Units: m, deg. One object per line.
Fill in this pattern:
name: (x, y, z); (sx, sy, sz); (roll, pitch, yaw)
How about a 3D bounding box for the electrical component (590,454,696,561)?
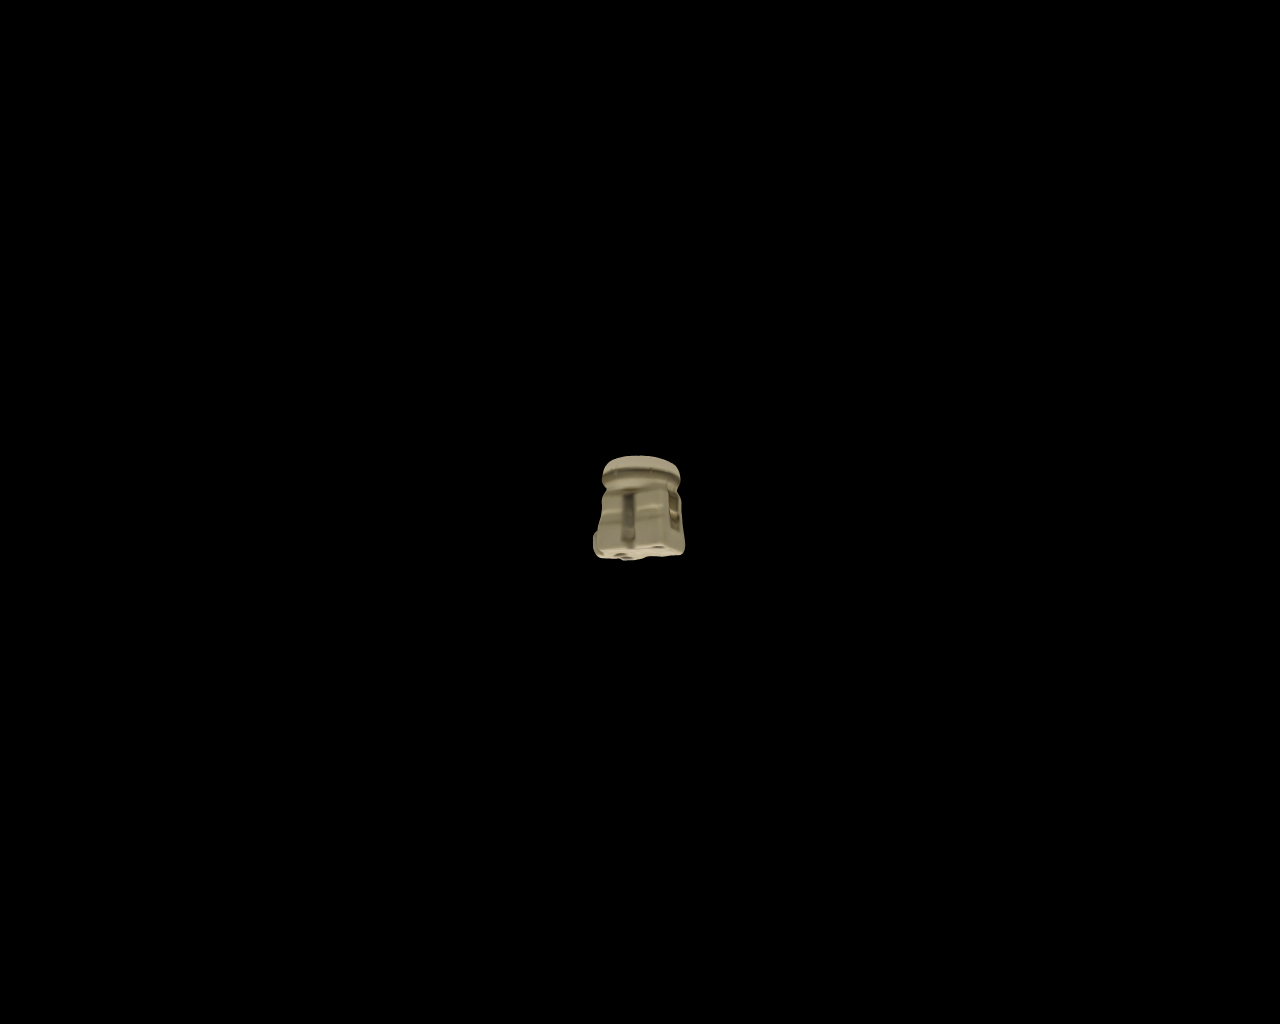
electrical component: (0.001, -0.003, 0.650); (0.066, 0.055, 0.048); (-6, -15, 22)
